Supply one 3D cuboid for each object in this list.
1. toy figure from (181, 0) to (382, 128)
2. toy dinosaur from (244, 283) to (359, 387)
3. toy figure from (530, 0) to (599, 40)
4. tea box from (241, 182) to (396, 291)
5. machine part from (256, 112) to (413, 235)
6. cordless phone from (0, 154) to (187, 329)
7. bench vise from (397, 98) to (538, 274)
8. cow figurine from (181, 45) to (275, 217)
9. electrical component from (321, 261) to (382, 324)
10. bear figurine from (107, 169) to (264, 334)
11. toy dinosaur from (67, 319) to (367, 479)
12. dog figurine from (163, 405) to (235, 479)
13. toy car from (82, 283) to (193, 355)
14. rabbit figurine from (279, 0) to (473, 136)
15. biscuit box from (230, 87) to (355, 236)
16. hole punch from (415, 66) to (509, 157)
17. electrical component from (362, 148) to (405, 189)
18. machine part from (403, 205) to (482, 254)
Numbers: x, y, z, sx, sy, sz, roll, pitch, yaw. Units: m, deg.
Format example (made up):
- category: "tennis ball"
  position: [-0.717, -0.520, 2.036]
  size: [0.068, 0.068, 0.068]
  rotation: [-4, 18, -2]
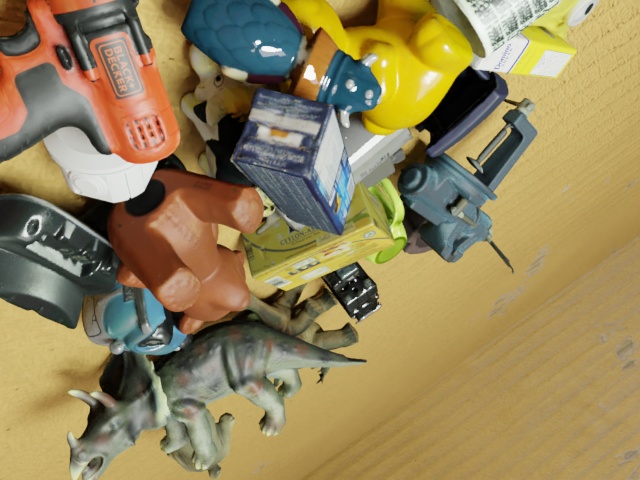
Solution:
- category: "toy figure"
  position: [-0.024, -0.140, 0.403]
  size: [0.154, 0.058, 0.064]
  rotation: [23, 129, -17]
- category: "toy dinosaur"
  position: [-0.043, 0.173, 0.932]
  size: [0.198, 0.105, 0.470]
  rotation: [-33, 144, 8]
- category: "toy figure"
  position: [0.224, -0.275, 0.562]
  size: [0.180, 0.089, 0.082]
  rotation: [-6, 148, -31]
- category: "tea box"
  position: [-0.001, -0.002, 0.685]
  size: [0.170, 0.068, 0.098]
  rotation: [-24, 157, 15]
- category: "machine part"
  position: [0.016, -0.089, 0.606]
  size: [0.243, 0.079, 0.079]
  rotation: [-38, 153, 4]
- category: "cordless phone"
  position: [-0.204, -0.025, 0.472]
  size: [0.184, 0.089, 0.146]
  rotation: [-45, 153, -8]
- category: "bench vise"
  position: [0.226, -0.085, 0.760]
  size: [0.223, 0.129, 0.240]
  rotation: [31, 104, -30]
- category: "cow figurine"
  position: [-0.075, -0.093, 0.475]
  size: [0.068, 0.098, 0.167]
  rotation: [-23, 150, -13]
- category: "electrical component"
  position: [0.037, 0.056, 0.820]
  size: [0.058, 0.115, 0.134]
  rotation: [-36, 155, -6]
- category: "bear figurine"
  position: [-0.106, 0.028, 0.497]
  size: [0.120, 0.132, 0.195]
  rotation: [-50, 146, -21]
- category: "toy dinosaur"
  position: [-0.136, 0.181, 0.734]
  size: [0.405, 0.131, 0.192]
  rotation: [-25, 112, -21]
- category: "dog figurine"
  position: [-0.205, 0.285, 0.844]
  size: [0.121, 0.172, 0.190]
  rotation: [-39, 162, -21]
- category: "toy car"
  position: [-0.207, 0.077, 0.598]
  size: [0.103, 0.109, 0.161]
  rotation: [-10, 161, -3]
- category: "rabbit figurine"
  position: [0.020, -0.165, 0.490]
  size: [0.173, 0.122, 0.162]
  rotation: [8, 140, -35]
- category: "biscuit box"
  position: [-0.012, -0.057, 0.466]
  size: [0.202, 0.063, 0.059]
  rotation: [53, 53, -77]
- category: "hole punch"
  position: [0.168, -0.162, 0.650]
  size: [0.115, 0.092, 0.142]
  rotation: [-4, 146, -51]
- category: "electrical component"
  position: [0.056, -0.098, 0.684]
  size: [0.102, 0.045, 0.078]
  rotation: [-37, 125, -5]
- category: "machine part"
  position: [0.202, -0.048, 0.917]
  size: [0.179, 0.056, 0.179]
  rotation: [-29, 153, -16]
